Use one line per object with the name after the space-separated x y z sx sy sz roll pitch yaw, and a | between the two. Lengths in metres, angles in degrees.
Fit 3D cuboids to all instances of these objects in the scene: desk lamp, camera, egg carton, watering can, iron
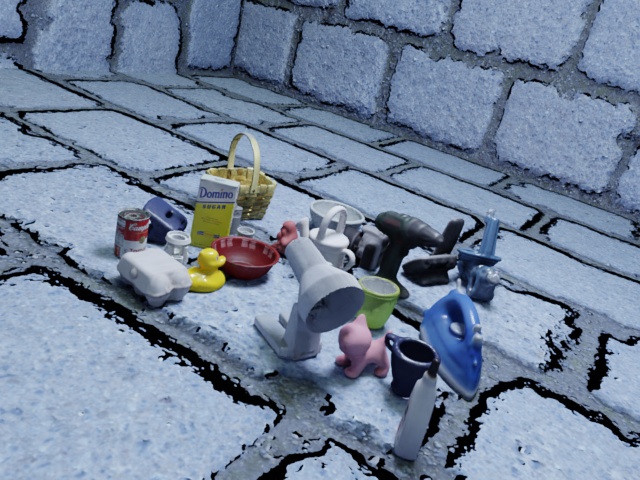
-0.025 0.117 1.064 0.118 0.213 0.202 -3 28 -35 | desk lamp
0.124 0.001 1.574 0.136 0.101 0.143 23 24 20 | camera
-0.338 0.072 1.163 0.149 0.069 0.107 30 27 32 | egg carton
0.011 0.005 1.373 0.172 0.194 0.101 19 23 11 | watering can
0.293 0.193 1.178 0.119 0.141 0.258 11 23 -8 | iron

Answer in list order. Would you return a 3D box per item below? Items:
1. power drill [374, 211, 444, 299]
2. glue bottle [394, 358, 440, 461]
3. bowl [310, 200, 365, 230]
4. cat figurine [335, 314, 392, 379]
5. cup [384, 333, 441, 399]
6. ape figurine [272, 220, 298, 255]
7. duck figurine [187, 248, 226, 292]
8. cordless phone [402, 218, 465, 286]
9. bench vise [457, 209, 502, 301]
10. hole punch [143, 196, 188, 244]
0.201 0.034 1.406 0.076 0.208 0.228 0 27 -32 | power drill
0.158 0.257 0.900 0.037 0.173 0.078 16 22 3 | glue bottle
0.042 -0.054 1.689 0.167 0.075 0.167 13 22 -5 | bowl
0.081 0.195 1.072 0.128 0.118 0.067 2 26 -28 | cat figurine
0.155 0.234 1.056 0.092 0.095 0.117 -10 33 -45 | cup
-0.085 -0.009 1.480 0.076 0.092 0.078 16 22 4 | ape figurine
-0.248 0.059 1.228 0.105 0.086 0.077 -3 28 -37 | duck figurine
0.310 0.022 1.531 0.148 0.185 0.093 -5 29 -39 | cordless phone
0.451 0.041 1.529 0.122 0.220 0.207 4 25 -24 | bench vise
-0.376 -0.048 1.393 0.101 0.091 0.108 14 22 -2 | hole punch
